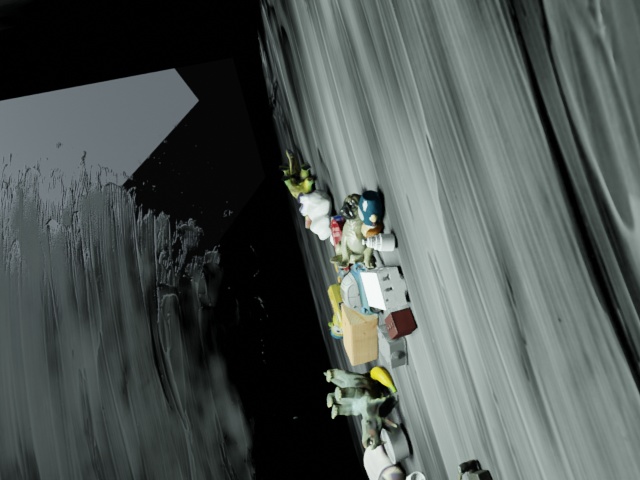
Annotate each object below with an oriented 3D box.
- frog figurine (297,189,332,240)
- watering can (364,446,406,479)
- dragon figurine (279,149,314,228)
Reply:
[{"bbox_3d":[0.005,-0.087,1.725,0.162,0.124,0.134,48,142,30],"label":"frog figurine"},{"bbox_3d":[0.220,0.817,1.765,0.227,0.104,0.343,-135,32,-69],"label":"watering can"},{"bbox_3d":[-0.067,-0.182,2.014,0.419,0.122,0.238,-104,-3,-57],"label":"dragon figurine"}]
